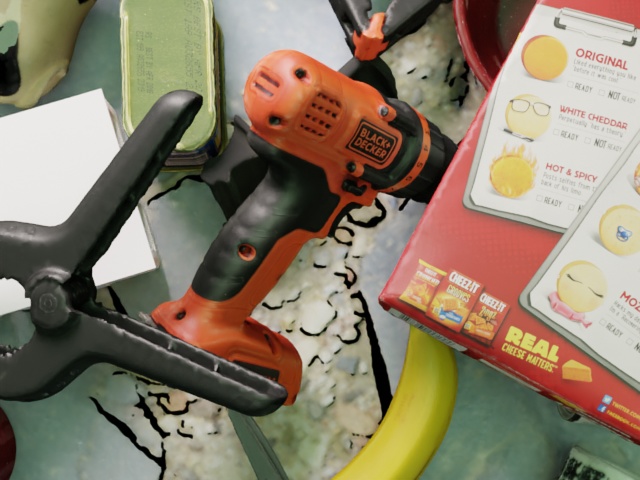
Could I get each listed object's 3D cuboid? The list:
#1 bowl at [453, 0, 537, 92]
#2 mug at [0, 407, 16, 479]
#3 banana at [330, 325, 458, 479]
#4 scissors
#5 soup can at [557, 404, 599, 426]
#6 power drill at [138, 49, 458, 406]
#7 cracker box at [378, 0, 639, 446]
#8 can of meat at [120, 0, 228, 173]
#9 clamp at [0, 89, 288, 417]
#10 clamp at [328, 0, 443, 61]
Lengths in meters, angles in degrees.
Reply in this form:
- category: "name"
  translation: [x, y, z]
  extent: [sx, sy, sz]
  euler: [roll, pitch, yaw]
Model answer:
- category: "bowl"
  translation: [0.156, -0.137, 0.649]
  extent: [0.162, 0.055, 0.162]
  euler: [0, 88, -3]
- category: "mug"
  translation: [-0.229, 0.117, 0.604]
  extent: [0.117, 0.081, 0.093]
  euler: [43, 86, -1]
- category: "banana"
  translation: [0.029, 0.128, 0.644]
  extent: [0.070, 0.037, 0.198]
  euler: [32, 85, 17]
- category: "scissors"
  translation: [-0.024, 0.180, 0.609]
  extent: [0.096, 0.016, 0.201]
  euler: [-36, 115, 8]
- category: "soup can"
  translation: [0.199, 0.082, 0.637]
  extent: [0.102, 0.068, 0.068]
  euler: [8, 87, -2]
- category: "power drill"
  translation: [-0.004, 0.001, 0.606]
  extent: [0.057, 0.184, 0.188]
  euler: [37, 100, 43]
- category: "cracker box"
  translation: [0.151, -0.021, 0.575]
  extent: [0.164, 0.072, 0.213]
  euler: [28, 86, 4]
- category: "can of meat"
  translation: [-0.085, -0.094, 0.620]
  extent: [0.057, 0.084, 0.102]
  euler: [-2, 88, -3]
- category: "clamp"
  translation: [-0.128, 0.019, 0.545]
  extent: [0.210, 0.036, 0.164]
  euler: [-9, 92, 15]
- category: "clamp"
  translation: [0.053, -0.186, 0.641]
  extent: [0.120, 0.039, 0.171]
  euler: [2, 73, 0]
